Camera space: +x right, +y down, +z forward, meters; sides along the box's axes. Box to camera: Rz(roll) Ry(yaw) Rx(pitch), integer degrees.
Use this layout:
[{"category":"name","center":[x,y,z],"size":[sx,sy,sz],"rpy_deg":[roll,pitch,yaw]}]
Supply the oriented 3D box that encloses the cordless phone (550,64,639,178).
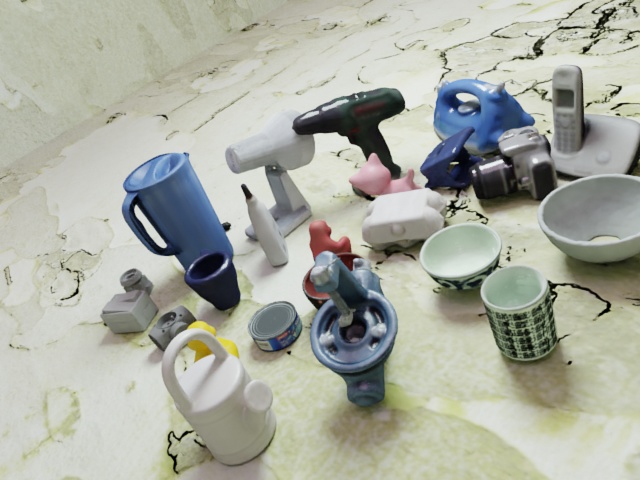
[{"category":"cordless phone","center":[0.442,-0.193,0.932],"size":[0.094,0.185,0.147],"rpy_deg":[-41,36,-24]}]

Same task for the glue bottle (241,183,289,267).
[{"category":"glue bottle","center":[-0.108,-0.035,1.079],"size":[0.037,0.173,0.078],"rpy_deg":[-21,33,6]}]

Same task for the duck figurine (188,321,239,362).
[{"category":"duck figurine","center":[-0.179,0.171,0.913],"size":[0.077,0.086,0.104],"rpy_deg":[-33,34,-13]}]

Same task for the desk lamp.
[{"category":"desk lamp","center":[-0.092,-0.133,1.170],"size":[0.203,0.214,0.117],"rpy_deg":[-42,36,-25]}]

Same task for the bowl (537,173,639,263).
[{"category":"bowl","center":[0.401,-0.019,0.814],"size":[0.167,0.075,0.167],"rpy_deg":[-17,33,12]}]

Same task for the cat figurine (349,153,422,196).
[{"category":"cat figurine","center":[0.126,-0.109,1.083],"size":[0.127,0.118,0.067],"rpy_deg":[-2,39,31]}]

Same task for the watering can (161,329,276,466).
[{"category":"watering can","center":[-0.132,0.196,0.746],"size":[0.172,0.194,0.101],"rpy_deg":[-12,35,19]}]

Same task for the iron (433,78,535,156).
[{"category":"iron","center":[0.304,-0.273,1.177],"size":[0.119,0.142,0.257],"rpy_deg":[-36,34,-17]}]

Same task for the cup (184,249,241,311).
[{"category":"cup","center":[-0.189,0.075,1.048],"size":[0.092,0.095,0.117],"rpy_deg":[-27,33,-4]}]

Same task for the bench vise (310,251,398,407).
[{"category":"bench vise","center":[0.031,0.085,0.772],"size":[0.121,0.220,0.207],"rpy_deg":[-23,33,3]}]

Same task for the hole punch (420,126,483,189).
[{"category":"hole punch","center":[0.246,-0.158,1.099],"size":[0.100,0.091,0.109],"rpy_deg":[5,43,38]}]

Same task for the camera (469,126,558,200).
[{"category":"camera","center":[0.329,-0.134,1.002],"size":[0.136,0.101,0.143],"rpy_deg":[-16,34,13]}]

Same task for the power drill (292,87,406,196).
[{"category":"power drill","center":[0.078,-0.200,1.159],"size":[0.230,0.209,0.075],"rpy_deg":[-29,33,-7]}]

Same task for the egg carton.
[{"category":"egg carton","center":[0.148,-0.034,1.006],"size":[0.150,0.069,0.107],"rpy_deg":[-8,36,24]}]

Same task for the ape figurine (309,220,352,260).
[{"category":"ape figurine","center":[0.009,0.004,1.022],"size":[0.077,0.092,0.076],"rpy_deg":[10,46,41]}]
